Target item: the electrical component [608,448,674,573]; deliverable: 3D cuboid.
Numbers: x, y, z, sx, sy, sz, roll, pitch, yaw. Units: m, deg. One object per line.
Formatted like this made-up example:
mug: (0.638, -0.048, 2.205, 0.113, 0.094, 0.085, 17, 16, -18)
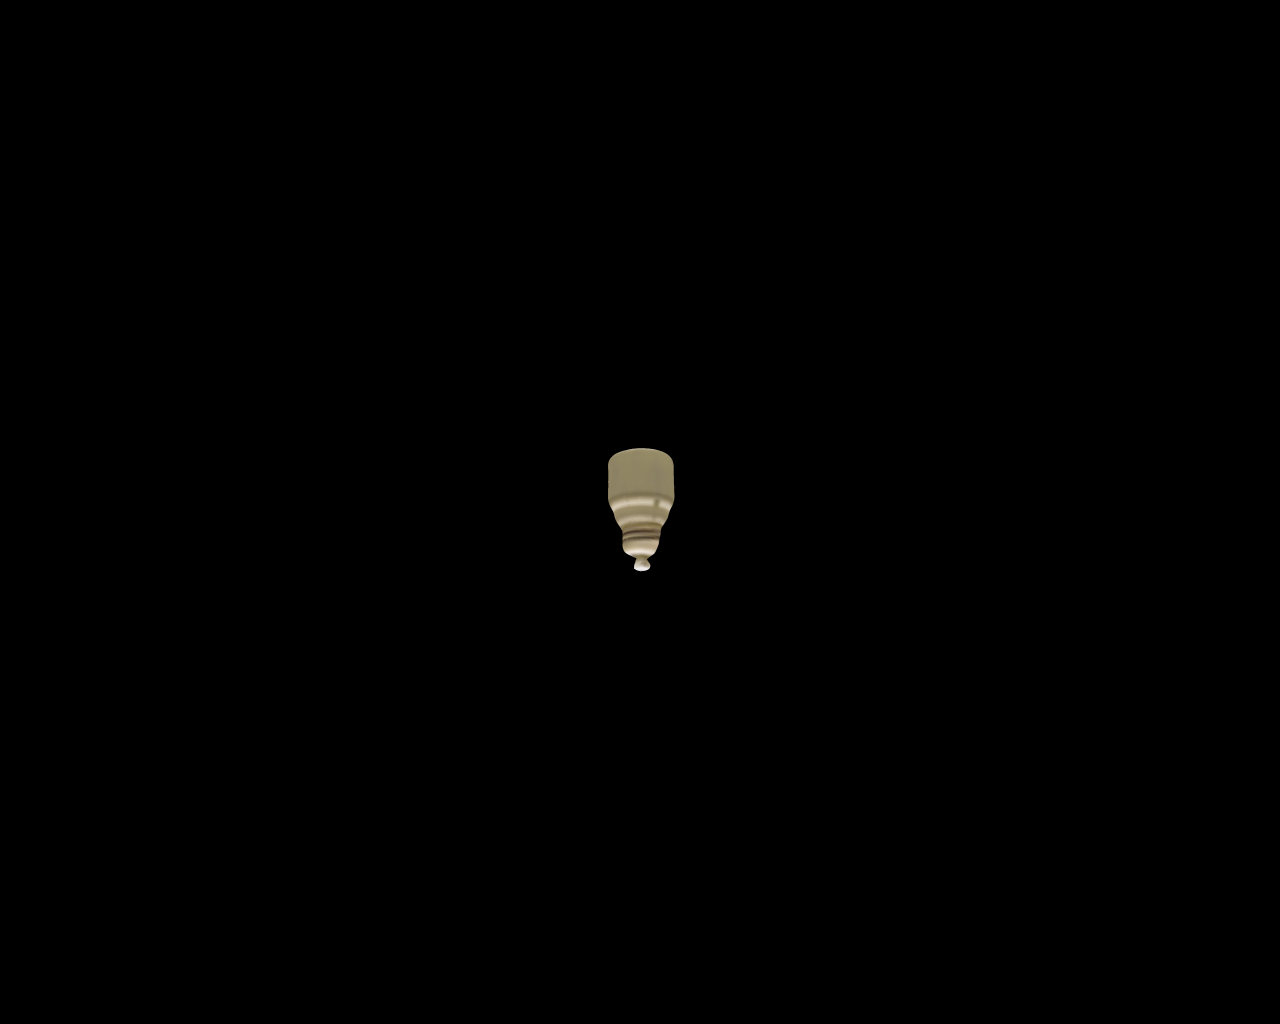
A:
electrical component: (0.001, -0.003, 0.650, 0.040, 0.078, 0.040, 0, -16, 0)
